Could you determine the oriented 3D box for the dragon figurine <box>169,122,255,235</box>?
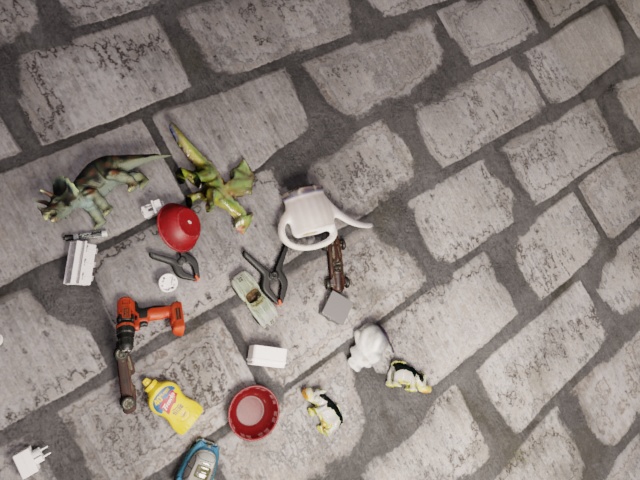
[{"bbox_3d":[-0.331,-0.210,1.703,0.245,0.121,0.411,-16,86,-41],"label":"dragon figurine"}]

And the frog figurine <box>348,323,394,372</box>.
[{"bbox_3d":[0.156,0.360,1.743,0.160,0.120,0.140,-26,56,-16],"label":"frog figurine"}]

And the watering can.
[{"bbox_3d":[0.005,-0.090,1.788,0.350,0.103,0.225,-16,84,-24],"label":"watering can"}]
